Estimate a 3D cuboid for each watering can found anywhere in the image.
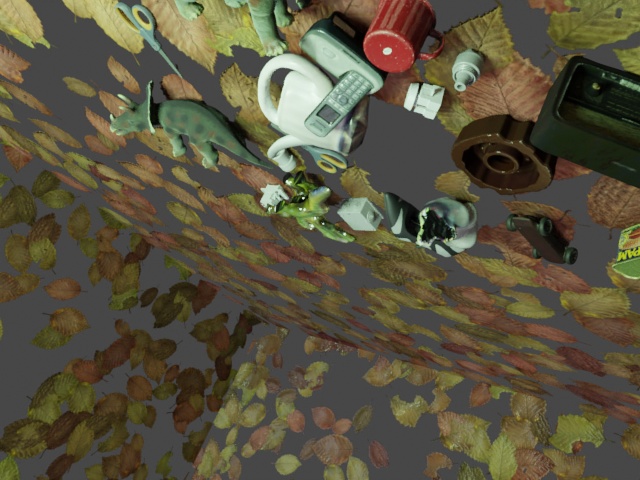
[{"bbox_3d":[-0.018,-0.234,1.034,0.225,0.106,0.341,23,-23,5],"label":"watering can"}]

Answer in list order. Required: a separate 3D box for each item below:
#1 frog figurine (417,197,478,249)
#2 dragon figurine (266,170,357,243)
[{"bbox_3d":[0.306,-0.039,1.176,0.160,0.124,0.135,-7,-25,-39],"label":"frog figurine"},{"bbox_3d":[0.004,-0.069,1.365,0.240,0.123,0.411,32,-9,-25],"label":"dragon figurine"}]
